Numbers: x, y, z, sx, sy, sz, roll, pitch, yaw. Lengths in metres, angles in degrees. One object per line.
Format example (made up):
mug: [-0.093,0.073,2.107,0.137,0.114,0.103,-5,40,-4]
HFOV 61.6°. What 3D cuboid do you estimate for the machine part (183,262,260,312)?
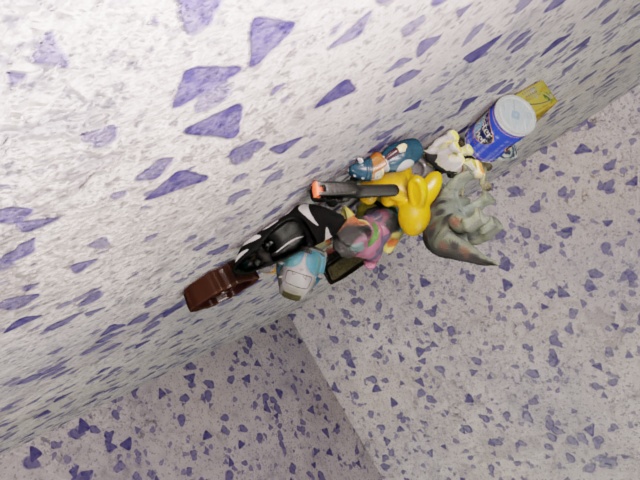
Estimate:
machine part: [-0.233,0.106,1.260,0.179,0.056,0.179,-29,171,-5]

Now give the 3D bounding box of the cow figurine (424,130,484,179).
cow figurine: [0.315,-0.179,1.259,0.098,0.068,0.167,-26,141,33]

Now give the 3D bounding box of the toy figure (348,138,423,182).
toy figure: [0.126,-0.150,1.031,0.154,0.058,0.064,-26,132,-18]

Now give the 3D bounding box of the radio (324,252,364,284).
radio: [0.087,0.033,1.684,0.073,0.131,0.229,-21,167,-47]

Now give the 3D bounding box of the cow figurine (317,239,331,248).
cow figurine: [-0.041,0.006,1.245,0.127,0.085,0.195,-26,167,-17]

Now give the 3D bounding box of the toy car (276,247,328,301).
toy car: [-0.052,0.079,1.175,0.161,0.109,0.103,116,-6,-52]

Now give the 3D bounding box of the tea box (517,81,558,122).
tea box: [0.496,-0.310,1.332,0.098,0.068,0.169,-30,170,-10]

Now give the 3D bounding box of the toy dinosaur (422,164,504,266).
toy dinosaur: [0.283,-0.031,1.168,0.192,0.131,0.405,-41,-165,30]

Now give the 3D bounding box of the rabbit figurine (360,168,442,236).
rabbit figurine: [0.186,-0.096,1.146,0.122,0.173,0.162,-16,168,-43]

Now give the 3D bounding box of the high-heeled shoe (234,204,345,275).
high-heeled shoe: [-0.070,0.006,1.057,0.249,0.086,0.145,-14,-154,49]

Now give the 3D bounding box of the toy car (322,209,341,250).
toy car: [-0.003,-0.004,1.350,0.202,0.073,0.056,-34,170,21]

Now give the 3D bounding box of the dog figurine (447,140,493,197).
dog figurine: [0.379,-0.225,1.408,0.121,0.172,0.190,-21,142,15]

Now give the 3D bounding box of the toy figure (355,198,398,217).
toy figure: [0.171,-0.093,1.391,0.180,0.082,0.089,-23,-155,-27]

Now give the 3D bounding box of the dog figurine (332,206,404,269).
dog figurine: [0.108,-0.026,1.202,0.191,0.109,0.219,-45,161,-8]

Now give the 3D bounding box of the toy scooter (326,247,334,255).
toy scooter: [-0.014,0.019,1.462,0.135,0.075,0.184,-28,176,-12]

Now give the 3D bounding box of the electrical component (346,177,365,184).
electrical component: [0.093,-0.137,1.093,0.094,0.021,0.063,-35,170,31]
